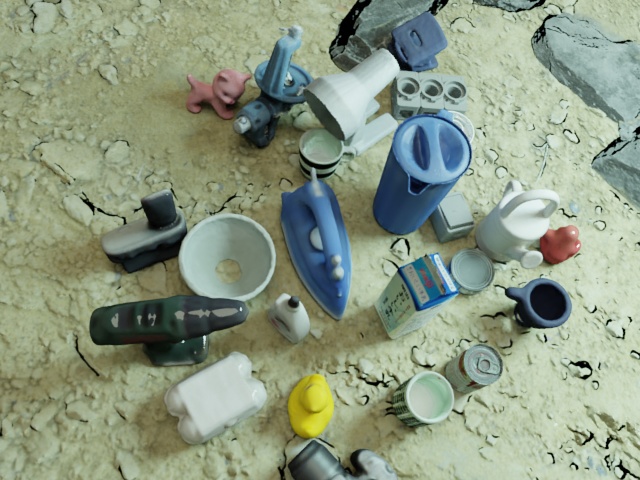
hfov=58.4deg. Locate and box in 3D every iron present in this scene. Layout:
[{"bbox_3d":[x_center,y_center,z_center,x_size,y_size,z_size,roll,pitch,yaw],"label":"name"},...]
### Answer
[{"bbox_3d":[0.009,0.004,1.017,0.119,0.141,0.258,-13,70,-12],"label":"iron"}]

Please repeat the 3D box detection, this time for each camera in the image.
[{"bbox_3d":[0.028,0.369,0.888,0.143,0.101,0.136,-40,77,-20],"label":"camera"}]

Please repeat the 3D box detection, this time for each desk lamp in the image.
[{"bbox_3d":[0.066,-0.259,1.096,0.203,0.213,0.118,-37,76,-20],"label":"desk lamp"}]

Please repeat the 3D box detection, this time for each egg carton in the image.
[{"bbox_3d":[-0.167,0.256,0.926,0.150,0.069,0.107,-28,74,-18],"label":"egg carton"}]

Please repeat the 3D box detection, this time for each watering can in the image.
[{"bbox_3d":[0.371,-0.032,1.053,0.101,0.194,0.172,-19,71,-15],"label":"watering can"}]

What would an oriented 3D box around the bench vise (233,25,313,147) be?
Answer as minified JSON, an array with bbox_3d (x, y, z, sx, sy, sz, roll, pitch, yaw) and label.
[{"bbox_3d":[-0.078,-0.285,1.084,0.121,0.219,0.207,20,66,1],"label":"bench vise"}]

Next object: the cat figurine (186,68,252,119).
[{"bbox_3d":[-0.201,-0.301,1.130,0.128,0.118,0.067,9,66,-4],"label":"cat figurine"}]

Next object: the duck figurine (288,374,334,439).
[{"bbox_3d":[-0.012,0.268,0.934,0.077,0.086,0.104,12,66,-2],"label":"duck figurine"}]

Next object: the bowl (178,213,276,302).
[{"bbox_3d":[-0.162,0.042,1.014,0.167,0.074,0.167,3,67,-6],"label":"bowl"}]

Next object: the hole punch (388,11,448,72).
[{"bbox_3d":[0.212,-0.428,1.254,0.101,0.091,0.108,-19,71,-15],"label":"hole punch"}]

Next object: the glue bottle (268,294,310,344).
[{"bbox_3d":[-0.049,0.120,0.943,0.078,0.173,0.037,39,68,10],"label":"glue bottle"}]

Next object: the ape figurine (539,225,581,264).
[{"bbox_3d":[0.470,0.001,1.108,0.077,0.092,0.076,38,68,9],"label":"ape figurine"}]

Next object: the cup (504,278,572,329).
[{"bbox_3d":[0.381,0.122,1.044,0.117,0.095,0.092,18,66,0],"label":"cup"}]

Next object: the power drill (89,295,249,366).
[{"bbox_3d":[-0.226,0.139,0.892,0.230,0.208,0.075,-3,68,-9],"label":"power drill"}]

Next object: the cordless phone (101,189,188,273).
[{"bbox_3d":[-0.302,-0.028,0.964,0.148,0.185,0.094,-26,73,-17],"label":"cordless phone"}]
